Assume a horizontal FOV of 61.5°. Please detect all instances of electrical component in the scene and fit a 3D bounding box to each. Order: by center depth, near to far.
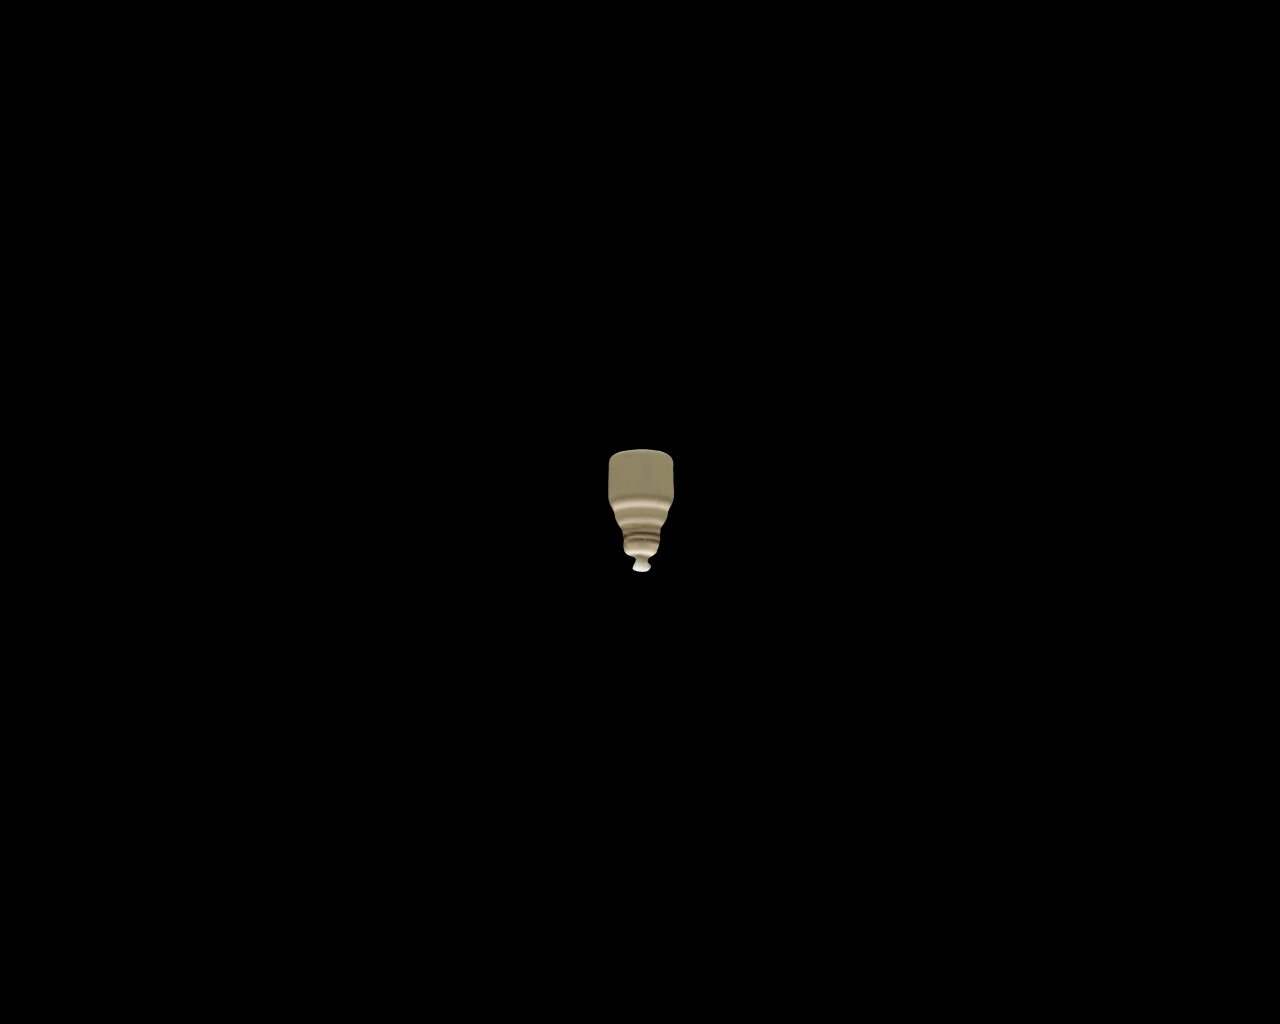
[{"bbox_3d":[0.001,-0.003,0.650,0.040,0.078,0.040,0,-13,0],"label":"electrical component"}]
